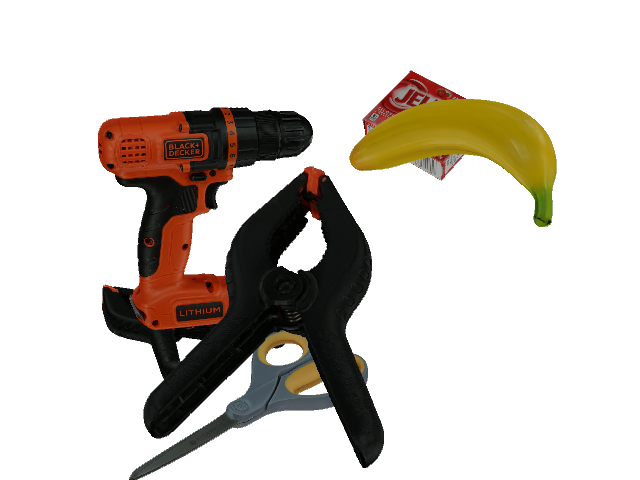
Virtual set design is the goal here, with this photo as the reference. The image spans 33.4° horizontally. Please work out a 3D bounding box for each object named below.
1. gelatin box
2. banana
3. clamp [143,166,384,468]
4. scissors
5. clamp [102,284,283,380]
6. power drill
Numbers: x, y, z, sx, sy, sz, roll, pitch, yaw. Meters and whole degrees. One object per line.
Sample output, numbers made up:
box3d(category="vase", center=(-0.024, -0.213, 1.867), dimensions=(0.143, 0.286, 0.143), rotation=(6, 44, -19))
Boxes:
box3d(category="gelatin box", center=(0.094, -0.105, 0.954), dimensions=(0.089, 0.073, 0.030), rotation=(33, -25, 24))
box3d(category="banana", center=(0.091, -0.064, 0.713), dimensions=(0.037, 0.069, 0.198), rotation=(41, -11, -35))
box3d(category="clamp", center=(-0.008, 0.040, 0.558), dimensions=(0.120, 0.171, 0.039), rotation=(16, -28, 10))
box3d(category="scissors", center=(-0.060, 0.110, 0.768), dimensions=(0.201, 0.016, 0.096), rotation=(-15, 35, -27))
box3d(category="clamp", center=(-0.164, 0.093, 1.118), dimensions=(0.210, 0.036, 0.164), rotation=(17, 20, 29))
box3d(category="power drill", center=(-0.096, -0.022, 0.922), dimensions=(0.184, 0.188, 0.057), rotation=(-5, 19, -17))
